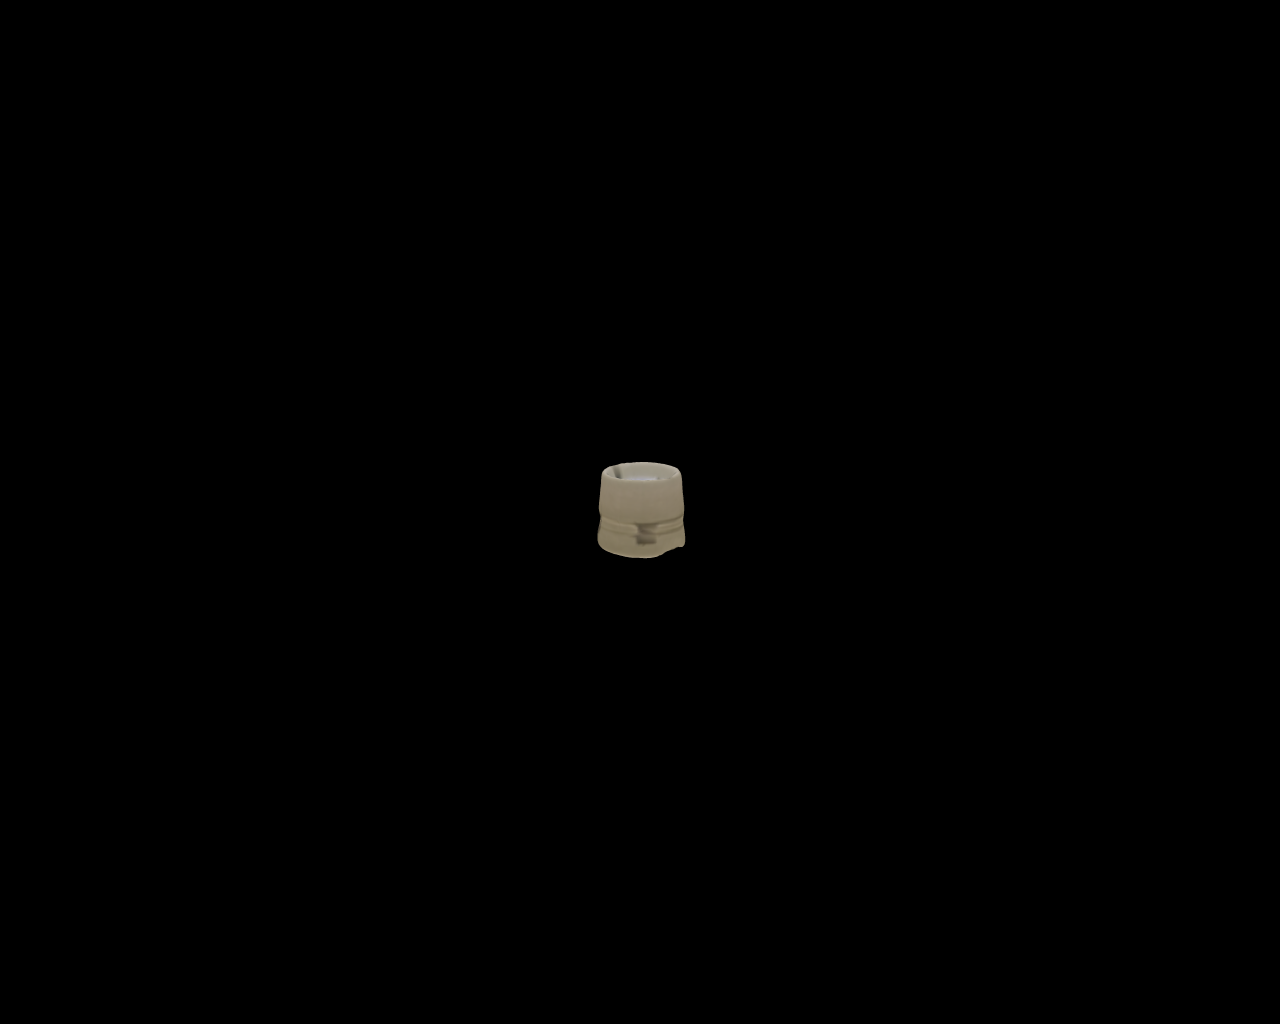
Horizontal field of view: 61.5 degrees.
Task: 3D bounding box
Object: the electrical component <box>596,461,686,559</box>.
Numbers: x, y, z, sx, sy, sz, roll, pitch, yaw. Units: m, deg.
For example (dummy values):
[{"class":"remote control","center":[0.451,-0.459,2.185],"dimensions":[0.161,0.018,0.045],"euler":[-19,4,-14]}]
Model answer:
[{"class":"electrical component","center":[0.001,-0.003,0.650],"dimensions":[0.055,0.047,0.055],"euler":[0,16,0]}]
